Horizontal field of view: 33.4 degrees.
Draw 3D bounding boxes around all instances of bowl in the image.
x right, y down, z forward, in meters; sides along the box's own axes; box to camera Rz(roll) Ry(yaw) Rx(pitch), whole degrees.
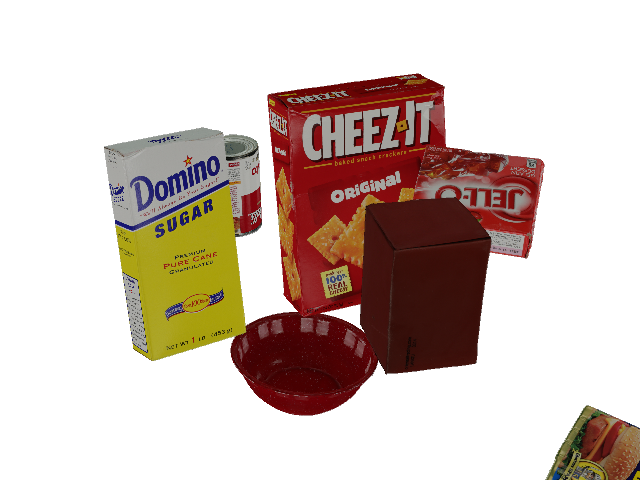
[{"bbox_3d":[-0.018,0.143,1.175,0.162,0.055,0.162,3,28,-2],"label":"bowl"}]

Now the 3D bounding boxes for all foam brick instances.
[{"bbox_3d":[0.053,0.023,0.559,0.053,0.078,0.051,-5,31,-13],"label":"foam brick"}]

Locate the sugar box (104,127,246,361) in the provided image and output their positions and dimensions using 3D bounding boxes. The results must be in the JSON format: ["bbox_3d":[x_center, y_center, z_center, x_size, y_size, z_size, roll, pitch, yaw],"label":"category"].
[{"bbox_3d":[-0.118,0.002,0.882,0.093,0.176,0.048,-16,21,-30],"label":"sugar box"}]

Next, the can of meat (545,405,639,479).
[{"bbox_3d":[0.216,0.177,0.784,0.084,0.057,0.101,23,39,23],"label":"can of meat"}]

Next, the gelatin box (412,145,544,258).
[{"bbox_3d":[0.113,-0.030,0.776,0.089,0.073,0.030,9,-37,12],"label":"gelatin box"}]

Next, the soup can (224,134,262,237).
[{"bbox_3d":[-0.103,-0.064,1.240,0.068,0.102,0.068,-1,29,0],"label":"soup can"}]

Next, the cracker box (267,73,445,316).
[{"bbox_3d":[0.041,-0.045,1.056,0.164,0.214,0.072,-11,22,-18],"label":"cracker box"}]
